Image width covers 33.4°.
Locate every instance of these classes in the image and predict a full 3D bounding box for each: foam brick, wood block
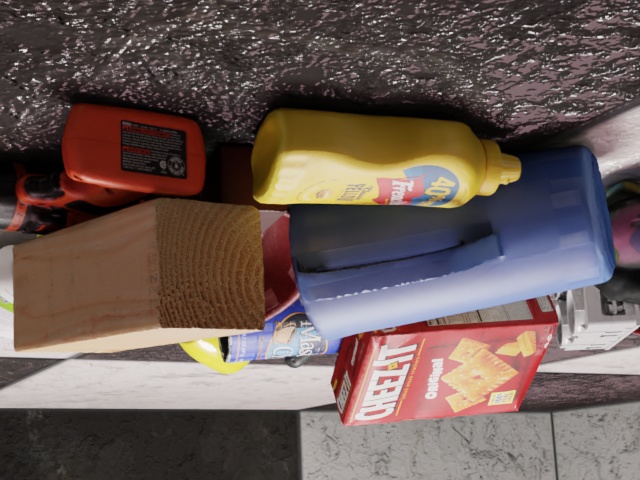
[{"bbox_3d":[-0.060,-0.037,0.826,0.053,0.051,0.078,2,166,-17],"label":"foam brick"},{"bbox_3d":[-0.140,0.032,0.795,0.090,0.090,0.207,4,169,-41],"label":"wood block"}]

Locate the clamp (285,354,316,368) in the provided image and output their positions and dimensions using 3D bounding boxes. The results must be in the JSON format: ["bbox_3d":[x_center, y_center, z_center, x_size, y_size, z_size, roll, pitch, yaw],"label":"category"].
[{"bbox_3d":[0.028,0.095,1.295,0.039,0.120,0.172,45,131,-8],"label":"clamp"}]

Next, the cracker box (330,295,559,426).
[{"bbox_3d":[0.133,0.125,1.162,0.213,0.072,0.164,-3,137,-16],"label":"cracker box"}]

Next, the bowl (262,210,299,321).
[{"bbox_3d":[-0.083,0.013,0.938,0.162,0.055,0.162,-15,139,-13],"label":"bowl"}]

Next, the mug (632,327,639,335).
[{"bbox_3d":[0.404,0.073,1.245,0.081,0.117,0.093,6,127,-50],"label":"mug"}]

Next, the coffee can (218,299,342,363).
[{"bbox_3d":[-0.041,0.081,1.189,0.140,0.103,0.103,-3,167,-13],"label":"coffee can"}]

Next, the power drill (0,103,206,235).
[{"bbox_3d":[-0.183,-0.046,0.765,0.184,0.057,0.188,3,169,-37],"label":"power drill"}]

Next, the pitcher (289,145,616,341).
[{"bbox_3d":[0.102,0.002,0.844,0.243,0.149,0.145,-11,142,19],"label":"pitcher"}]

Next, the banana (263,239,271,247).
[{"bbox_3d":[0.000,-0.003,1.008,0.197,0.037,0.070,0,166,-10],"label":"banana"}]

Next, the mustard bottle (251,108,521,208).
[{"bbox_3d":[0.052,-0.055,0.757,0.191,0.058,0.096,1,160,-16],"label":"mustard bottle"}]

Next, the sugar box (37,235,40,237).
[{"bbox_3d":[-0.177,0.002,0.981,0.093,0.048,0.176,-5,165,15],"label":"sugar box"}]

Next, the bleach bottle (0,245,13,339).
[{"bbox_3d":[-0.292,0.049,1.047,0.102,0.068,0.251,25,160,-26],"label":"bleach bottle"}]
